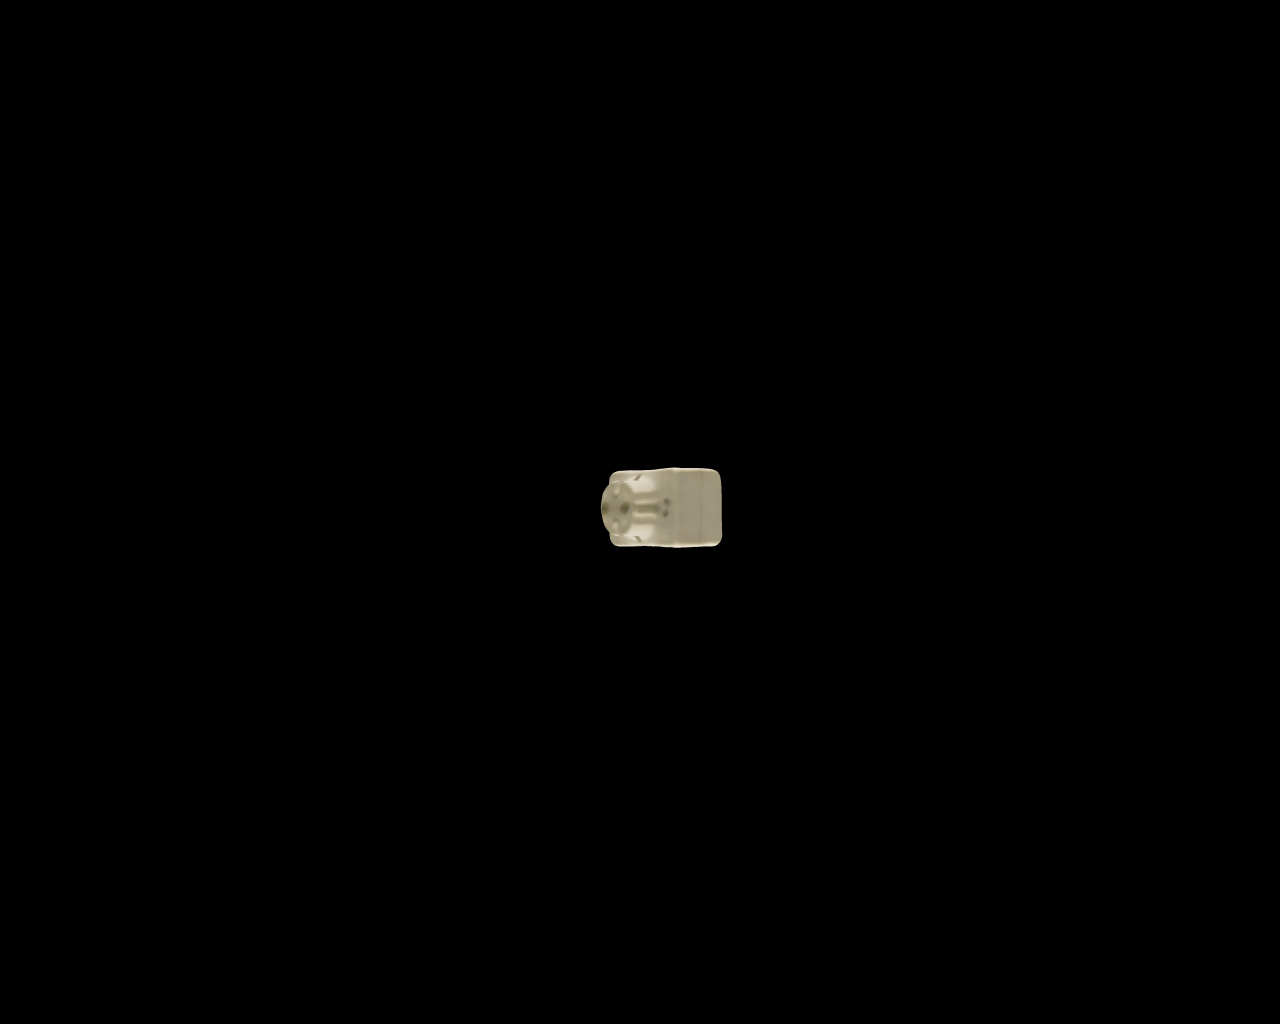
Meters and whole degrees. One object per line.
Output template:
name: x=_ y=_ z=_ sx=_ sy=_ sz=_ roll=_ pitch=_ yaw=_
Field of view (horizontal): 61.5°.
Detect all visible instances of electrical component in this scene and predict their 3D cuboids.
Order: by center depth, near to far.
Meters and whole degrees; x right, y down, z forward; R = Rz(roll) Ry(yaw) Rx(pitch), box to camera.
electrical component: x=0.001 y=-0.003 z=0.650 sx=0.077 sy=0.047 sz=0.065 roll=0 pitch=0 yaw=-39
